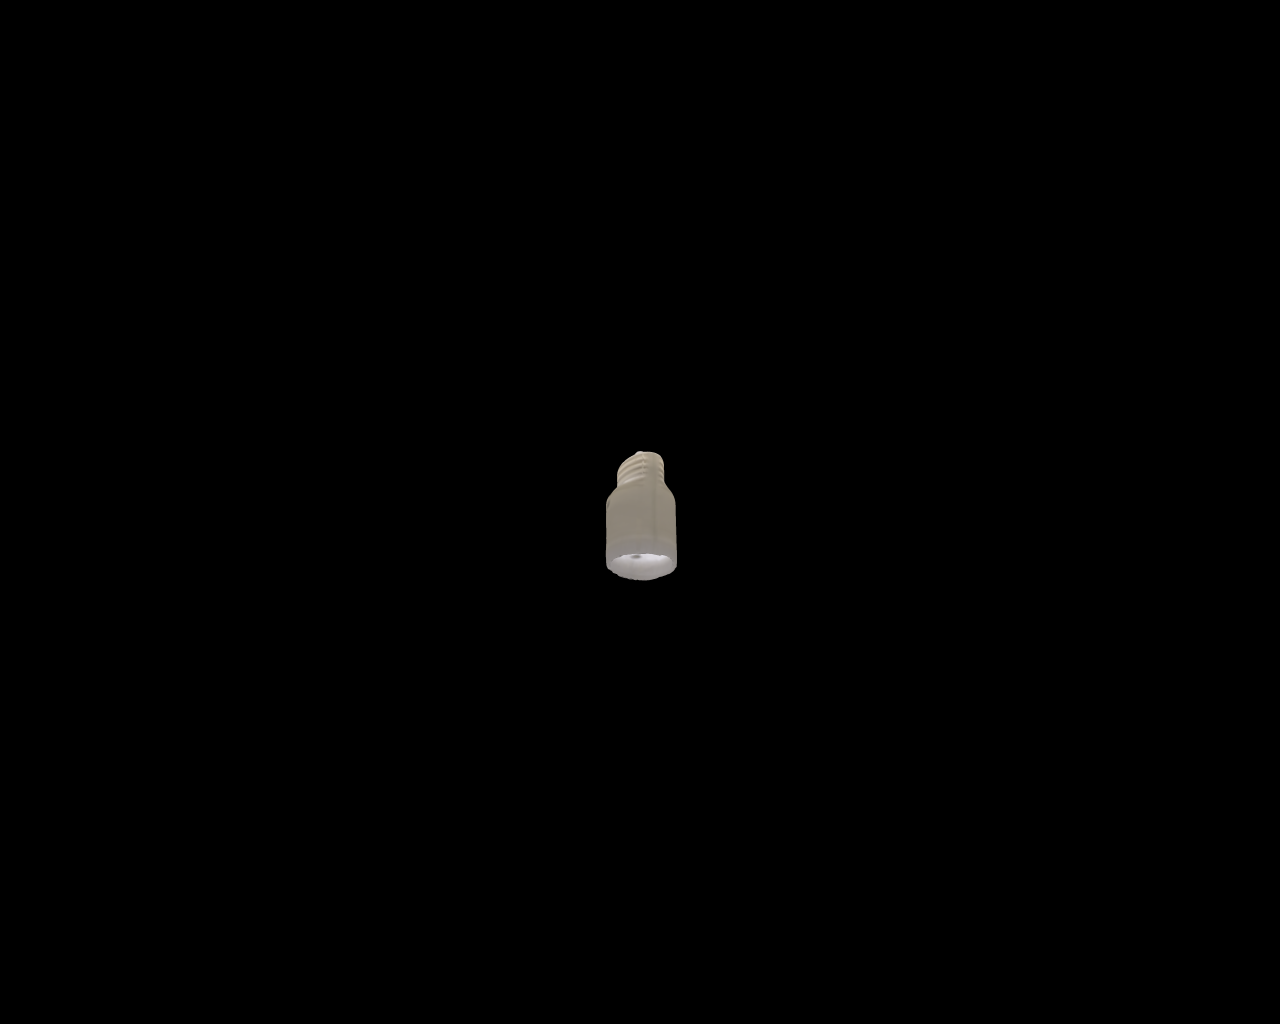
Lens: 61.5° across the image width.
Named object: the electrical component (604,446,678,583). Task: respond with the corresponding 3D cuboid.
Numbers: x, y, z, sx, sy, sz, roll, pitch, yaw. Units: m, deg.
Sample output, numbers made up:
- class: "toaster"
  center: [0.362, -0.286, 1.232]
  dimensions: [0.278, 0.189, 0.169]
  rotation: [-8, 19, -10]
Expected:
- class: "electrical component"
  center: [0.001, -0.003, 0.650]
  dimensions: [0.043, 0.081, 0.043]
  rotation: [0, -26, 0]
